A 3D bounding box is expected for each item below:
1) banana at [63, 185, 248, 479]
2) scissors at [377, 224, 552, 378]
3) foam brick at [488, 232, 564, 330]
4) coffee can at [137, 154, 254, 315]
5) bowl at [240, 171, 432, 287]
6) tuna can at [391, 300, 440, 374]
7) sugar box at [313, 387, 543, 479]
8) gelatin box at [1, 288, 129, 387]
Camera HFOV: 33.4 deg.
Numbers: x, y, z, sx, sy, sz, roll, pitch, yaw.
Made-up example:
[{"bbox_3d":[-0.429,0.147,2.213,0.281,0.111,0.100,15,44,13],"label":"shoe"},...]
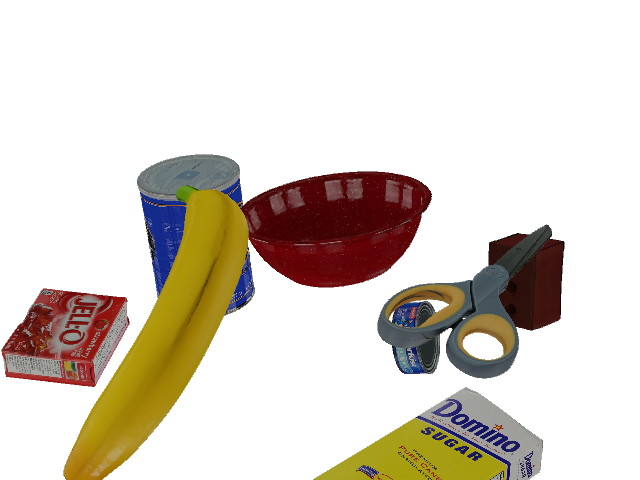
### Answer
[{"bbox_3d":[-0.079,0.041,0.576,0.037,0.197,0.070,35,-38,-22],"label":"banana"},{"bbox_3d":[0.125,0.038,0.709,0.201,0.016,0.096,-19,43,-37],"label":"scissors"},{"bbox_3d":[0.190,0.038,0.991,0.053,0.078,0.051,12,20,41],"label":"foam brick"},{"bbox_3d":[-0.125,-0.005,1.091,0.103,0.140,0.103,-5,26,2],"label":"coffee can"},{"bbox_3d":[0.013,-0.005,0.873,0.162,0.055,0.162,-8,21,3],"label":"bowl"},{"bbox_3d":[0.112,0.115,1.257,0.034,0.086,0.086,-5,-2,23],"label":"tuna can"},{"bbox_3d":[0.090,0.194,0.883,0.176,0.048,0.093,-28,42,-28],"label":"sugar box"},{"bbox_3d":[-0.200,0.075,0.847,0.073,0.030,0.089,6,32,8],"label":"gelatin box"}]
